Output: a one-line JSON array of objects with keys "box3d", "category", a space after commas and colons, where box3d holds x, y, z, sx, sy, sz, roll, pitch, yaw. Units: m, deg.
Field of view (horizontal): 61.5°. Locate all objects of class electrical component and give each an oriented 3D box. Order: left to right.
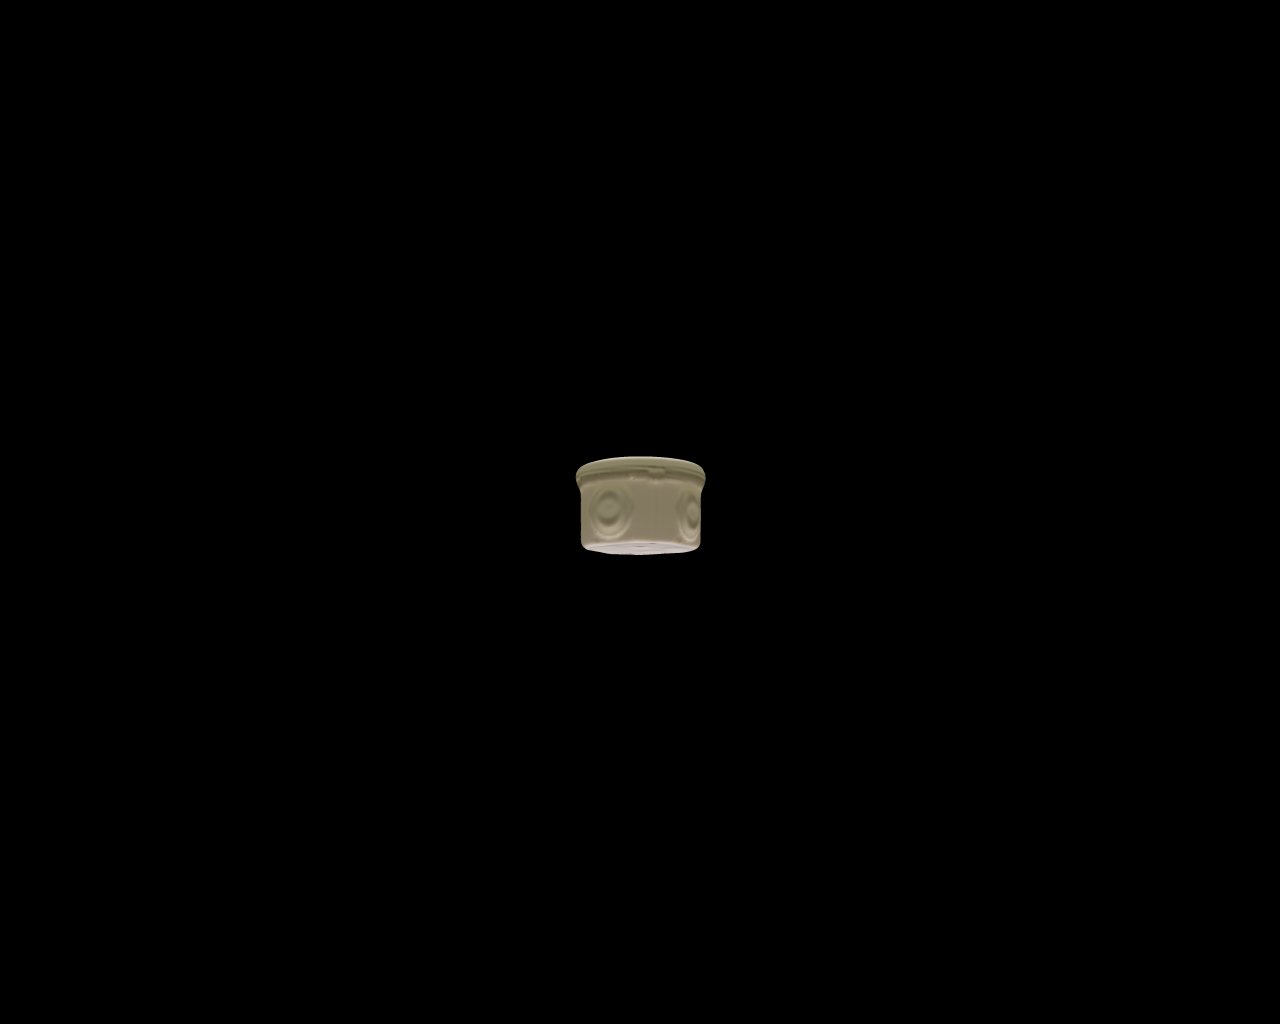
[{"box3d": [0.001, -0.003, 0.650, 0.080, 0.051, 0.080, 0, -9, 0], "category": "electrical component"}]
